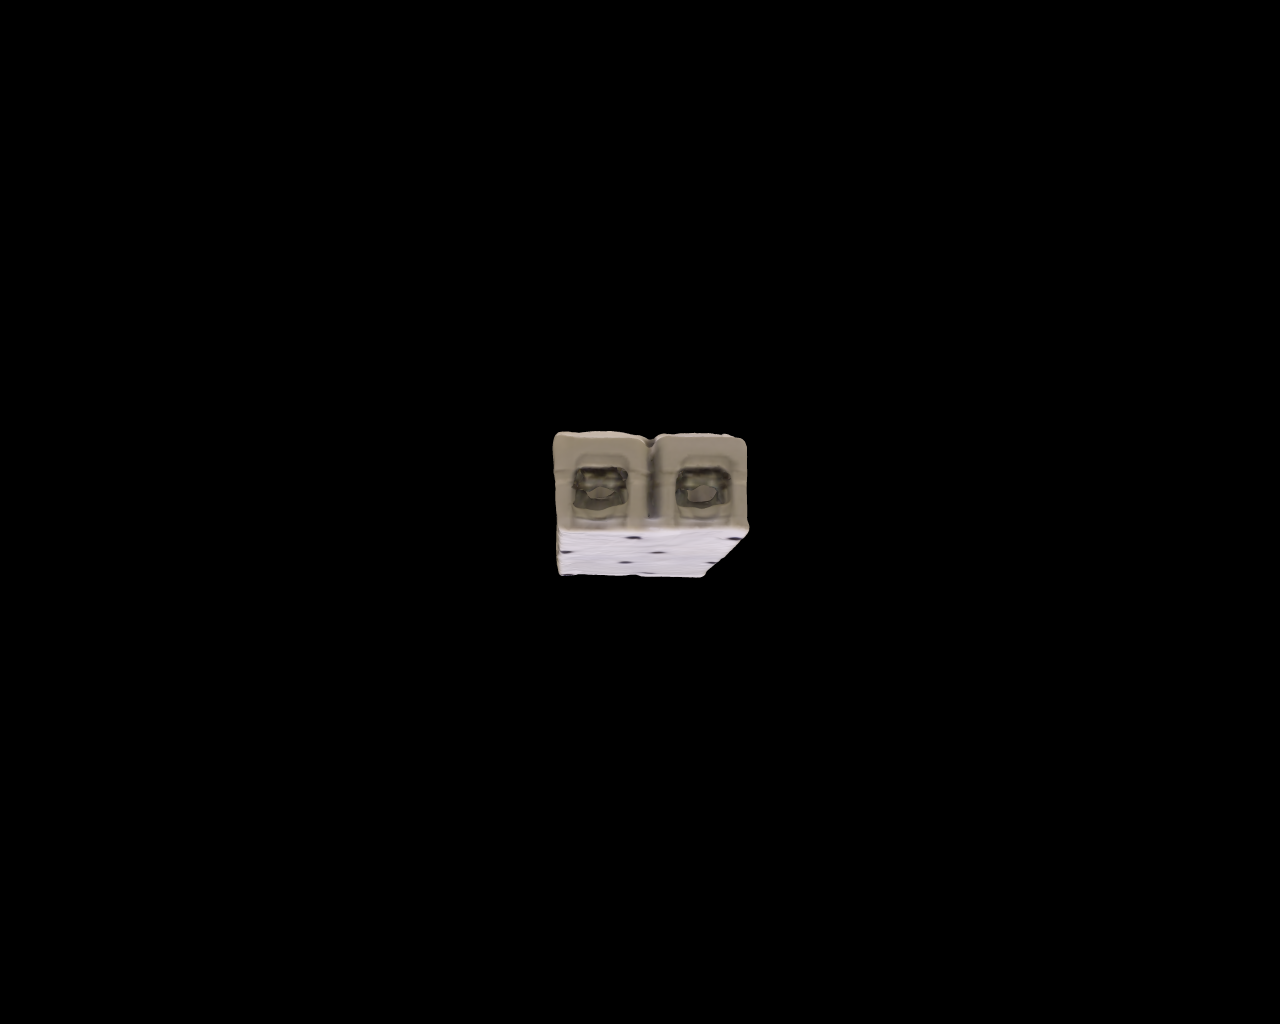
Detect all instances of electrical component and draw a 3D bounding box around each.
[{"bbox_3d":[0.001,-0.003,0.650,0.105,0.060,0.186,1,-11,-4],"label":"electrical component"}]
